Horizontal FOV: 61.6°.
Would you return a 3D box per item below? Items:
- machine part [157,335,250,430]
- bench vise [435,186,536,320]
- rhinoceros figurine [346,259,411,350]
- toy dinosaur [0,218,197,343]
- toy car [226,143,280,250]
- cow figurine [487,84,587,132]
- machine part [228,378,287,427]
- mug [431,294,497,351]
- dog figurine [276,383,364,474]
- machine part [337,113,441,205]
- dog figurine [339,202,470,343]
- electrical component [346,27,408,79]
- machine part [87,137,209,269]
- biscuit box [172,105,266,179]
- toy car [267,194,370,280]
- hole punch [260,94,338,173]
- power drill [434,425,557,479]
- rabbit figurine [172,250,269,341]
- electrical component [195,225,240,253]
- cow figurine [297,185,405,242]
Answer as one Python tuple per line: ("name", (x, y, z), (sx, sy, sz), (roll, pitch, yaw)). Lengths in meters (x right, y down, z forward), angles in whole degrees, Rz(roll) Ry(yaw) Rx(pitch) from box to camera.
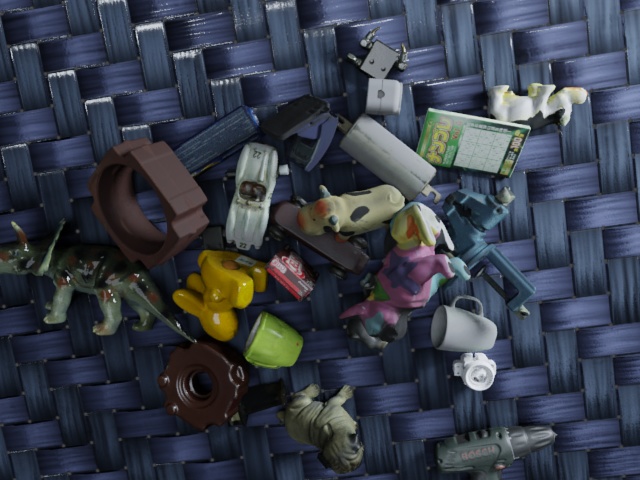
("machine part", (-0.227, 0.277, 1.045), (0.180, 0.056, 0.179), (0, 91, 15))
("bench vise", (0.295, 0.029, 0.949), (0.223, 0.129, 0.241), (-45, 75, 16))
("rhinoceros figurine", (0.119, 0.113, 1.012), (0.112, 0.073, 0.190), (29, 101, 11))
("toy dinosaur", (-0.418, 0.071, 1.024), (0.405, 0.131, 0.192), (10, 99, -3))
("toy car", (-0.124, -0.078, 0.988), (0.074, 0.056, 0.201), (12, 102, -1))
("cow figurine", (0.378, -0.225, 0.945), (0.167, 0.068, 0.098), (2, 103, 7))
("machine part", (-0.131, 0.322, 1.072), (0.139, 0.039, 0.084), (-20, 87, 8))
("mug", (0.273, 0.158, 1.003), (0.107, 0.081, 0.109), (12, 95, -9))
("dog figurine", (-0.006, 0.356, 0.989), (0.172, 0.190, 0.121), (-17, 96, 8))
("machine part", (0.122, -0.149, 0.970), (0.243, 0.079, 0.079), (37, 99, -1))
("dog figurine", (0.125, 0.063, 0.913), (0.219, 0.108, 0.191), (-34, 70, 24))
("electrical component", (0.107, -0.327, 0.962), (0.102, 0.045, 0.078), (38, 97, -1))
("machine part", (-0.309, -0.066, 0.967), (0.201, 0.087, 0.201), (-37, 90, 41))
("biscuit box", (-0.202, -0.172, 0.998), (0.203, 0.059, 0.062), (-29, 94, 8))
("toy car", (-0.002, -0.003, 1.010), (0.202, 0.053, 0.089), (32, 78, -2))
("hole punch", (-0.027, -0.191, 0.953), (0.116, 0.142, 0.092), (-38, 119, -5))
("power drill", (0.343, 0.463, 1.034), (0.232, 0.086, 0.207), (-6, 101, 6))
("rabbit figurine", (-0.192, 0.113, 1.013), (0.162, 0.122, 0.173), (14, 117, 5))
("electrical component", (-0.205, 0.004, 1.041), (0.094, 0.021, 0.063), (-5, 98, 4))
("cow figurine", (0.055, -0.048, 0.934), (0.195, 0.127, 0.085), (-12, 72, -14))
